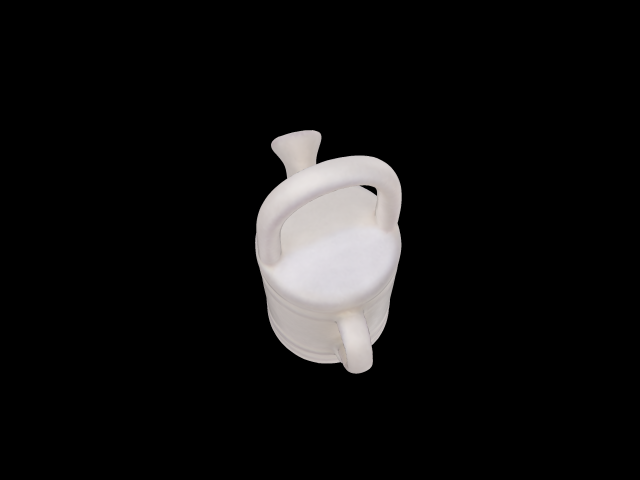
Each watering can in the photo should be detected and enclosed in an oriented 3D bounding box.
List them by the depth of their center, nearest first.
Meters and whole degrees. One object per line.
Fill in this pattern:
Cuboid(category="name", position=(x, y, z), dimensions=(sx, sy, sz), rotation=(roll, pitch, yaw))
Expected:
Cuboid(category="watering can", position=(0.002, 0.002, 0.400), dimensions=(0.101, 0.194, 0.172), rotation=(-34, 65, -17))
